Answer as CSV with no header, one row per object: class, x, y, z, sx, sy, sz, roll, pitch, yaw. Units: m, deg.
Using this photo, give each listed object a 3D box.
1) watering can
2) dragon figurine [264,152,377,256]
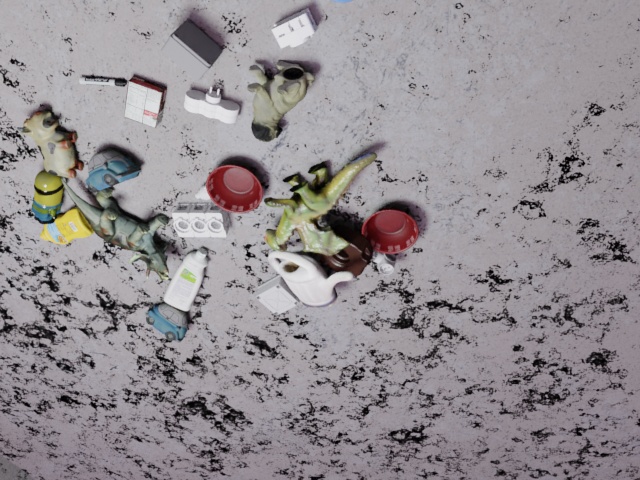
watering can,-0.012,0.124,1.542,0.349,0.106,0.220,14,148,40
dragon figurine,0.004,-0.071,1.413,0.408,0.125,0.239,-17,113,22
